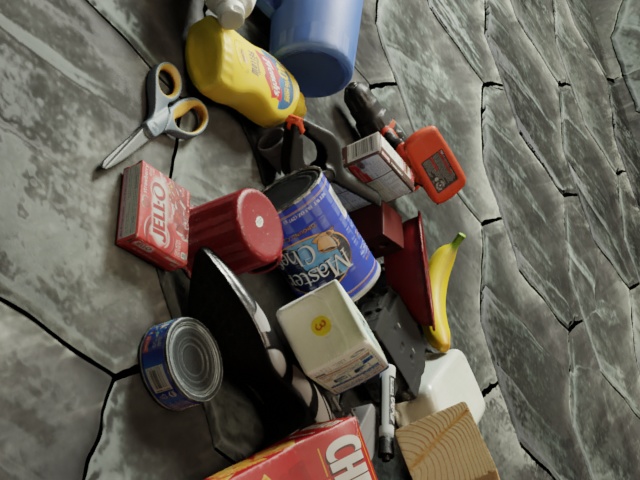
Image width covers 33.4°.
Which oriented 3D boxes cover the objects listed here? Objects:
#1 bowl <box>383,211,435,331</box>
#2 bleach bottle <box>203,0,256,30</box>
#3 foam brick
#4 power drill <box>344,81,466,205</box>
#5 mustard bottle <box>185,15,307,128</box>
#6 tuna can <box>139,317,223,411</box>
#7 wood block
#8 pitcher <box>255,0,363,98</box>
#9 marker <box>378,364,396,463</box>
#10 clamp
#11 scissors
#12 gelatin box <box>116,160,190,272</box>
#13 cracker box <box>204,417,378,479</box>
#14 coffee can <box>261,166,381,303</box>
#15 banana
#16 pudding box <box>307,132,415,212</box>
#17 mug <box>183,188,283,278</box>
[{"bbox_3d":[0.117,0.044,1.419,0.162,0.055,0.162,-8,90,-83],"label":"bowl"},{"bbox_3d":[-0.120,-0.344,1.231,0.102,0.068,0.251,36,34,-46],"label":"bleach bottle"},{"bbox_3d":[0.062,-0.008,1.368,0.053,0.078,0.051,34,44,-46],"label":"foam brick"},{"bbox_3d":[0.112,-0.129,1.449,0.184,0.057,0.188,55,-7,-23],"label":"power drill"},{"bbox_3d":[-0.077,-0.185,1.260,0.191,0.058,0.096,25,46,-52],"label":"mustard bottle"},{"bbox_3d":[-0.131,0.117,1.015,0.086,0.034,0.086,36,44,-45],"label":"tuna can"},{"bbox_3d":[0.160,0.278,1.265,0.206,0.091,0.090,62,5,-59],"label":"wood block"},{"bbox_3d":[-0.014,-0.312,1.389,0.145,0.149,0.243,56,32,-53],"label":"pitcher"},{"bbox_3d":[0.077,0.199,1.229,0.020,0.020,0.121,43,39,-40],"label":"marker"},{"bbox_3d":[-0.005,-0.067,1.275,0.120,0.039,0.171,-48,121,-19],"label":"clamp"},{"bbox_3d":[-0.180,-0.133,1.100,0.201,0.016,0.096,-27,95,-60],"label":"scissors"},{"bbox_3d":[-0.162,-0.022,1.049,0.073,0.030,0.089,35,44,-46],"label":"gelatin box"},{"bbox_3d":[-0.029,0.279,0.999,0.213,0.072,0.164,-18,89,-43],"label":"cracker box"},{"bbox_3d":[-0.008,0.001,1.219,0.140,0.103,0.102,58,32,-21],"label":"coffee can"},{"bbox_3d":[0.167,0.080,1.507,0.037,0.070,0.197,20,56,-13],"label":"banana"},{"bbox_3d":[0.051,-0.078,1.354,0.090,0.114,0.039,43,36,-40],"label":"pudding box"},{"bbox_3d":[-0.085,0.002,1.111,0.117,0.082,0.093,42,40,-40],"label":"mug"}]
